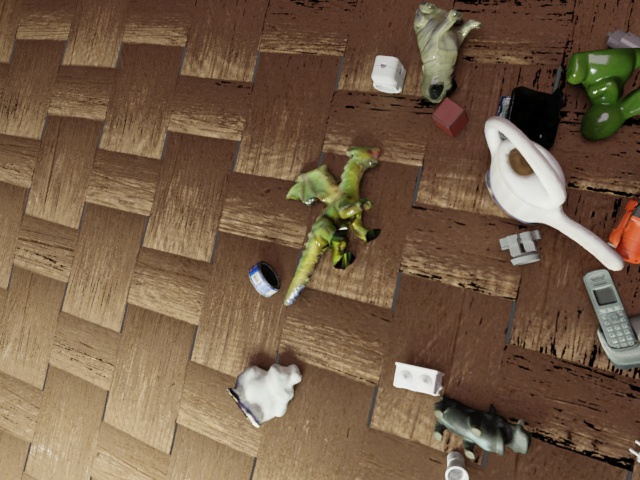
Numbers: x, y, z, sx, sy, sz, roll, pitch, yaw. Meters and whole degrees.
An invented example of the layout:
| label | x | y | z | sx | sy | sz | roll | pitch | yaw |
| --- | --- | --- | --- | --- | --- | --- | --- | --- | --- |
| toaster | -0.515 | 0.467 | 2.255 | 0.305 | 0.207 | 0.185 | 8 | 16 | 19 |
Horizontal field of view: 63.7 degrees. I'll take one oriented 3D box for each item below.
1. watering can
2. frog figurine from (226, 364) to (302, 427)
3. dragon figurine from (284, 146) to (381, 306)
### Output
| label | x | y | z | sx | sy | sz | roll | pitch | yaw |
| --- | --- | --- | --- | --- | --- | --- | --- | --- | --- |
| watering can | 0.413 | -0.078 | 0.966 | 0.104 | 0.222 | 0.352 | -32 | 74 | 4 |
| frog figurine | -0.123 | 0.349 | 1.222 | 0.161 | 0.120 | 0.139 | -37 | 58 | -22 |
| dragon figurine | 0.004 | -0.062 | 1.222 | 0.407 | 0.121 | 0.247 | -44 | 53 | 11 |
